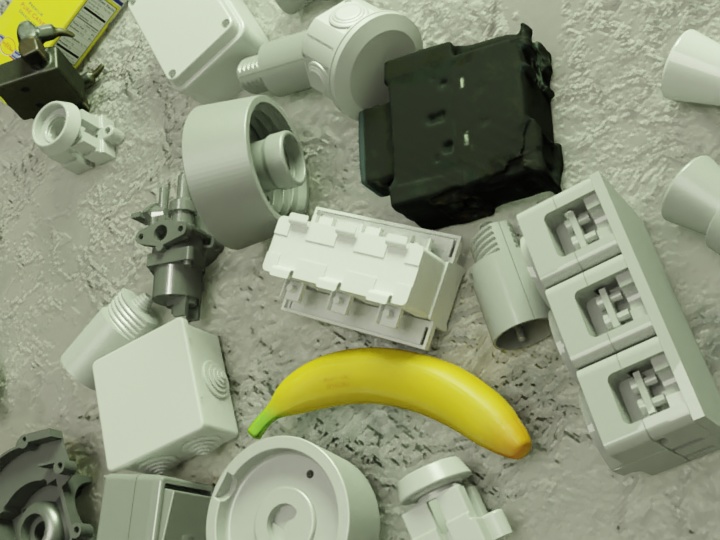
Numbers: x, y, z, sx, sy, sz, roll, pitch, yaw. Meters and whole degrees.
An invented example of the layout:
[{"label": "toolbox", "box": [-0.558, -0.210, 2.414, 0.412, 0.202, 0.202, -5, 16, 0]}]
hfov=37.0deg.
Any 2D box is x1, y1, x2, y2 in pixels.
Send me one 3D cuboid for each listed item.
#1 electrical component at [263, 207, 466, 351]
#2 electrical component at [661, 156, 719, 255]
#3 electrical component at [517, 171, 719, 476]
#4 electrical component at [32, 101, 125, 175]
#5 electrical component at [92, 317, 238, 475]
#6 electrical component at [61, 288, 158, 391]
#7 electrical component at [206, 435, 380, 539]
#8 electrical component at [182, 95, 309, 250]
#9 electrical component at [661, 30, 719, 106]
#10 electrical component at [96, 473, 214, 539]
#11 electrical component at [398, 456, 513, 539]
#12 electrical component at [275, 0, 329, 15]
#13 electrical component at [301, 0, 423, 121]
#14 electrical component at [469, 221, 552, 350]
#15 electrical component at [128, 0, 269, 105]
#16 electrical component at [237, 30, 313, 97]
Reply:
[{"label": "electrical component", "box": [0.000, 0.000, 0.728, 0.121, 0.063, 0.078, 14, 81, 34]}, {"label": "electrical component", "box": [0.211, -0.034, 0.624, 0.055, 0.045, 0.045, 41, 96, 34]}, {"label": "electrical component", "box": [0.148, 0.034, 0.611, 0.062, 0.089, 0.150, -27, 61, 21]}, {"label": "electrical component", "box": [-0.245, -0.114, 0.919, 0.066, 0.055, 0.048, -19, 65, 25]}, {"label": "electrical component", "box": [-0.142, 0.095, 0.789, 0.100, 0.048, 0.099, -27, 62, 21]}, {"label": "electrical component", "box": [-0.190, 0.050, 0.836, 0.081, 0.043, 0.043, -48, 56, 8]}, {"label": "electrical component", "box": [-0.038, 0.165, 0.695, 0.108, 0.060, 0.108, -11, 68, 28]}, {"label": "electrical component", "box": [-0.074, -0.073, 0.774, 0.060, 0.108, 0.108, -13, 67, 20]}, {"label": "electrical component", "box": [0.222, -0.115, 0.648, 0.065, 0.044, 0.044, 27, 88, 30]}, {"label": "electrical component", "box": [-0.142, 0.192, 0.747, 0.061, 0.062, 0.096, -5, 71, 30]}, {"label": "electrical component", "box": [0.053, 0.148, 0.657, 0.066, 0.048, 0.055, -31, 68, 18]}, {"label": "electrical component", "box": [-0.038, -0.230, 0.841, 0.055, 0.045, 0.045, -14, 67, 26]}, {"label": "electrical component", "box": [0.002, -0.151, 0.770, 0.051, 0.080, 0.080, 38, 95, 40]}, {"label": "electrical component", "box": [0.093, 0.005, 0.682, 0.043, 0.043, 0.081, -27, 61, 21]}, {"label": "electrical component", "box": [-0.131, -0.197, 0.878, 0.078, 0.057, 0.113, -40, 58, 14]}, {"label": "electrical component", "box": [-0.058, -0.156, 0.829, 0.081, 0.043, 0.043, -10, 68, 28]}]
